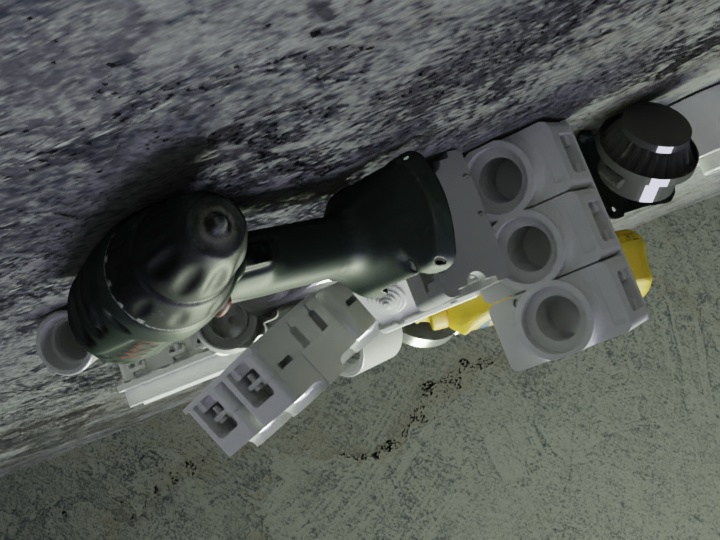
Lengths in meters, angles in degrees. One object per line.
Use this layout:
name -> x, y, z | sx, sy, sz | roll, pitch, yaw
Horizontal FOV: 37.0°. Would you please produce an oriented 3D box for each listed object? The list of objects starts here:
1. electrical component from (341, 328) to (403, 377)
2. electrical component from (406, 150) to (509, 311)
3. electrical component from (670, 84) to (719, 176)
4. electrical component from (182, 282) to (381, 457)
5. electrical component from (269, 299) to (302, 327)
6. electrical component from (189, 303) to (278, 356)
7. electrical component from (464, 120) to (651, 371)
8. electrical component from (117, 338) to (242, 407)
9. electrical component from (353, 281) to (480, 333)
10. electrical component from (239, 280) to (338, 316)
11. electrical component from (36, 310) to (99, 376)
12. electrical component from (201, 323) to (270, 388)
electrical component -> -0.018, 0.053, 1.049 | 0.060, 0.108, 0.108 | -30, 180, -33
electrical component -> 0.050, -0.024, 0.708 | 0.050, 0.089, 0.056 | -19, 174, -22
electrical component -> 0.298, -0.115, 0.905 | 0.108, 0.060, 0.108 | -21, 174, -2
electrical component -> -0.042, 0.063, 0.864 | 0.105, 0.060, 0.186 | -43, 179, 41
electrical component -> -0.066, 0.031, 0.985 | 0.045, 0.055, 0.045 | -19, 173, -2
electrical component -> -0.111, 0.042, 0.915 | 0.078, 0.058, 0.057 | -22, 177, -1
electrical component -> 0.124, -0.017, 0.739 | 0.089, 0.150, 0.062 | -24, 175, 29
electrical component -> -0.163, 0.076, 1.005 | 0.121, 0.063, 0.079 | -22, 174, 5
electrical component -> 0.044, -0.010, 0.829 | 0.100, 0.048, 0.099 | -24, -145, 26
electrical component -> -0.063, 0.004, 0.794 | 0.077, 0.043, 0.079 | -25, 173, 30
electrical component -> -0.188, 0.046, 0.747 | 0.044, 0.044, 0.065 | -23, 179, 17
electrical component -> -0.107, 0.082, 1.080 | 0.108, 0.108, 0.060 | -19, 168, -25
